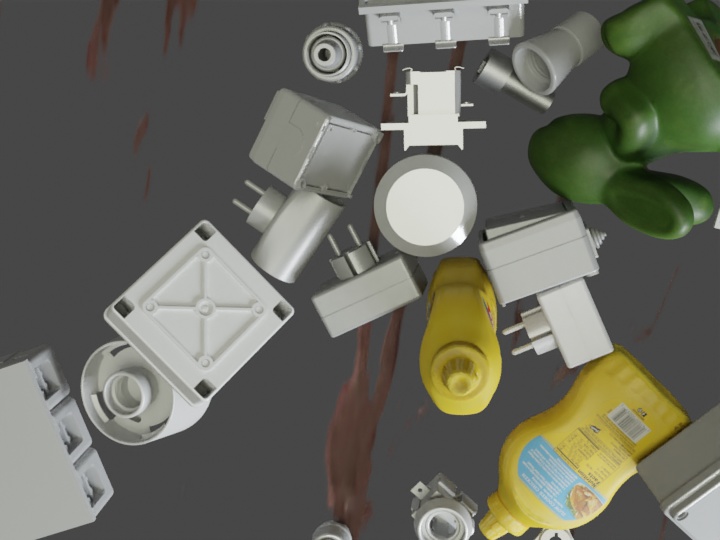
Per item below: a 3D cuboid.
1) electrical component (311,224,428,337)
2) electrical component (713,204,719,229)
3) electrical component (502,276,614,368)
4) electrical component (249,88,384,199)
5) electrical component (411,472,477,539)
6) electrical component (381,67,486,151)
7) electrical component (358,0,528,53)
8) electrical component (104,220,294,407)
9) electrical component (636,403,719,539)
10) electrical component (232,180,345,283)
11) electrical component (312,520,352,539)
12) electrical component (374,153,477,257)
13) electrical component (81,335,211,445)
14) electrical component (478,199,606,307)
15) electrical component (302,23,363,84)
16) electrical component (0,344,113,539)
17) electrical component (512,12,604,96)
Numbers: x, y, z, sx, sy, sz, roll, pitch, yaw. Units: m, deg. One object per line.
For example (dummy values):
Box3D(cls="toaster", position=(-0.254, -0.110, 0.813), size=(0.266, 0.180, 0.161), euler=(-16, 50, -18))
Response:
Box3D(cls="electrical component", position=(0.000, 0.000, 0.871), size=(0.083, 0.047, 0.075), euler=(-25, 98, 15))
Box3D(cls="electrical component", position=(0.321, -0.084, 0.812), size=(0.079, 0.063, 0.121), euler=(13, 104, 3))
Box3D(cls="electrical component", position=(0.154, 0.045, 0.867), size=(0.077, 0.047, 0.065), euler=(-23, 99, 11))
Box3D(cls="electrical component", position=(-0.033, -0.098, 0.839), size=(0.061, 0.096, 0.061), euler=(35, 105, 27))
Box3D(cls="electrical component", position=(0.071, 0.208, 0.908), size=(0.066, 0.055, 0.048), euler=(42, 104, -4))
Box3D(cls="electrical component", position=(0.058, -0.126, 0.842), size=(0.081, 0.042, 0.063), euler=(0, 101, 6))
Box3D(cls="electrical component", position=(0.063, -0.206, 0.809), size=(0.121, 0.078, 0.063), euler=(-2, 131, 7))
Box3D(cls="electrical component", position=(-0.129, 0.035, 0.867), size=(0.108, 0.056, 0.108), euler=(46, 69, -5))
Box3D(cls="electrical component", position=(0.292, 0.162, 0.848), size=(0.109, 0.056, 0.109), euler=(-40, 131, 10))
Box3D(cls="electrical component", position=(-0.065, -0.043, 0.873), size=(0.079, 0.043, 0.077), euler=(34, 104, -2))
Box3D(cls="electrical component", position=(-0.026, 0.241, 0.923), size=(0.035, 0.061, 0.035), euler=(1, 103, 6))
Box3D(cls="electrical component", position=(0.053, -0.054, 0.854), size=(0.080, 0.051, 0.080), euler=(1, 103, 6))
Box3D(cls="electrical component", position=(-0.185, 0.099, 0.919), size=(0.099, 0.064, 0.099), euler=(3, 99, 19))
Box3D(cls="electrical component", position=(0.144, -0.021, 0.846), size=(0.096, 0.061, 0.061), euler=(-20, 99, 10))
Box3D(cls="electrical component", position=(-0.024, -0.167, 0.831), size=(0.048, 0.062, 0.048), euler=(1, 103, 5))
Box3D(cls="electrical component", position=(-0.287, 0.150, 0.930), size=(0.089, 0.061, 0.150), euler=(-19, 100, 10))
Box3D(cls="electrical component", position=(0.153, -0.167, 0.813), size=(0.065, 0.044, 0.044), euler=(-36, 98, -22))
